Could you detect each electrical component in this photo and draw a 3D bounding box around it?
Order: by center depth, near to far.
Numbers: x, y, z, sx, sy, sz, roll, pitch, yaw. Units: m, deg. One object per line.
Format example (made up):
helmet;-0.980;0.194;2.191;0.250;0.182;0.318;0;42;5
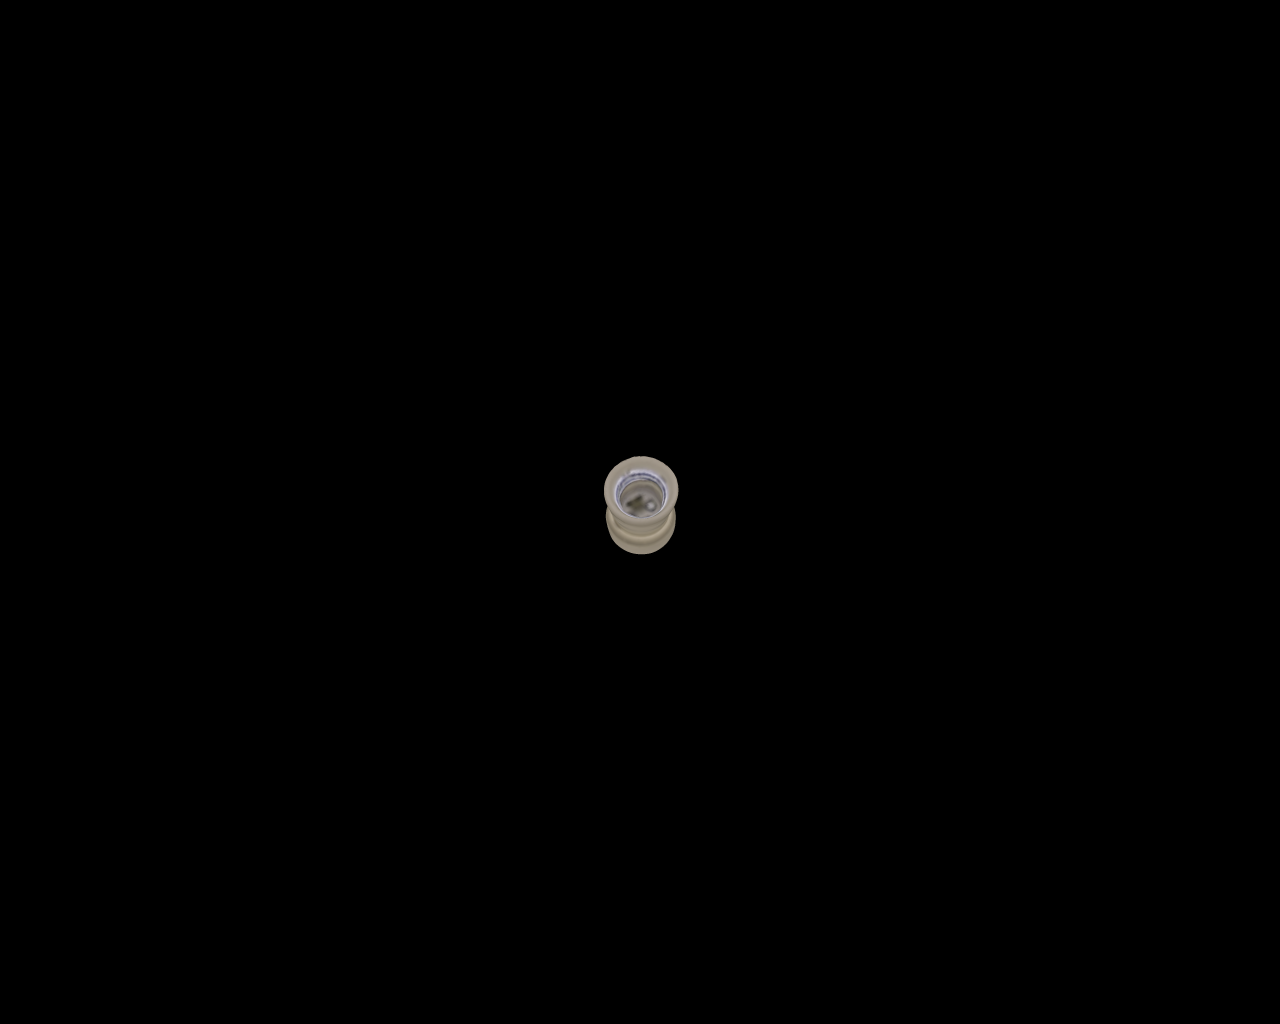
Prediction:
electrical component;0.001;-0.003;0.650;0.045;0.045;0.055;0;-25;0
